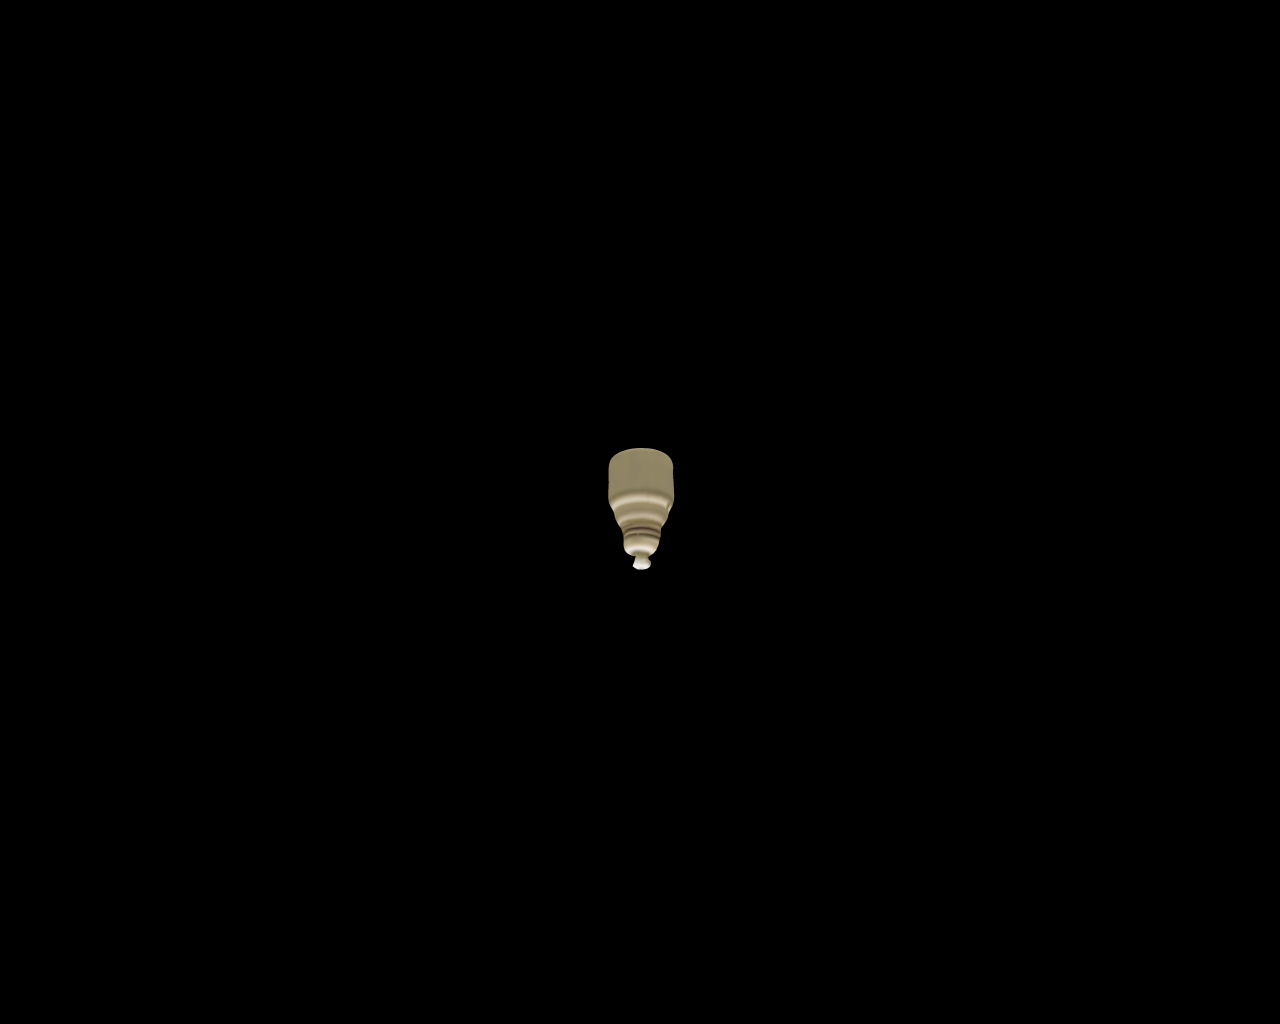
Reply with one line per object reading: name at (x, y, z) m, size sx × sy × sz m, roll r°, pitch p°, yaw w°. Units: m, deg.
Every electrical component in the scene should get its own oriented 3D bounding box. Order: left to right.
electrical component at (0.001, -0.003, 0.650) m, size 0.040 × 0.078 × 0.040 m, roll 0°, pitch -23°, yaw 0°
